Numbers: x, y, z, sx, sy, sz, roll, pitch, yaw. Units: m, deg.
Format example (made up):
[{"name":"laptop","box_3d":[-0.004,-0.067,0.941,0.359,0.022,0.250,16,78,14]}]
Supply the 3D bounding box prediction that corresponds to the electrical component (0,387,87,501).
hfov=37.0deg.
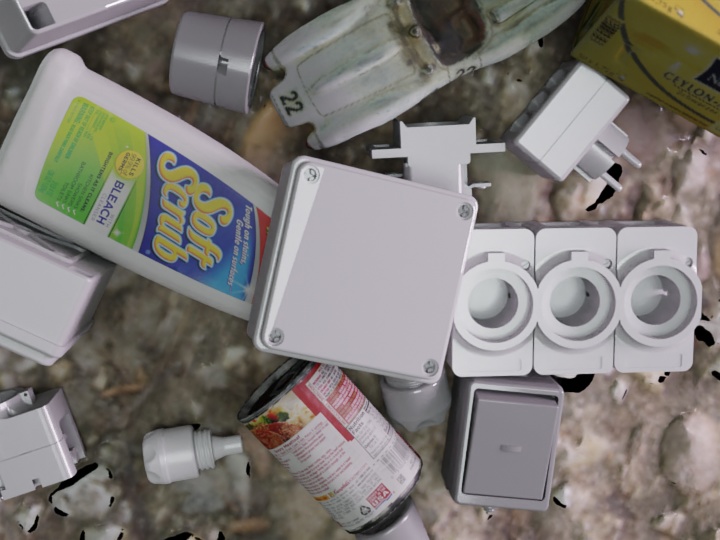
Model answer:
[{"name":"electrical component","box_3d":[-0.225,0.109,0.666,0.089,0.050,0.055,-18,99,-1]}]

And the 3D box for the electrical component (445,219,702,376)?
[{"name":"electrical component","box_3d":[0.129,0.016,0.672,0.150,0.061,0.089,-1,98,-4]}]

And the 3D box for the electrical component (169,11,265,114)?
[{"name":"electrical component","box_3d":[-0.085,-0.125,0.641,0.047,0.055,0.055,12,97,-2]}]

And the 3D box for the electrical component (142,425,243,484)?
[{"name":"electrical component","box_3d":[-0.105,0.115,0.683,0.061,0.035,0.035,-8,99,-5]}]

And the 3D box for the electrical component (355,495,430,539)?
[{"name":"electrical component","box_3d":[0.032,0.184,0.700,0.044,0.044,0.065,-33,104,1]}]

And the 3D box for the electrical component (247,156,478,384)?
[{"name":"electrical component","box_3d":[0.000,0.000,0.612,0.109,0.056,0.108,12,91,-13]}]

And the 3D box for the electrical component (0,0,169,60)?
[{"name":"electrical component","box_3d":[-0.168,-0.190,0.602,0.109,0.056,0.108,-31,101,-31]}]

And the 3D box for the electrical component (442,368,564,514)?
[{"name":"electrical component","box_3d":[0.090,0.112,0.683,0.062,0.061,0.096,6,97,-5]}]

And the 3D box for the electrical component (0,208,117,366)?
[{"name":"electrical component","box_3d":[-0.206,0.001,0.623,0.109,0.108,0.056,26,93,-7]}]

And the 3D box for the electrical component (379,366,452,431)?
[{"name":"electrical component","box_3d":[0.033,0.066,0.677,0.043,0.043,0.062,-15,115,-2]}]

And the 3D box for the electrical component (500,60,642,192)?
[{"name":"electrical component","box_3d":[0.140,-0.081,0.666,0.077,0.047,0.065,39,94,-8]}]

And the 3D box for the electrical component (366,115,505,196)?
[{"name":"electrical component","box_3d":[0.046,-0.062,0.665,0.081,0.042,0.063,-3,100,-3]}]
